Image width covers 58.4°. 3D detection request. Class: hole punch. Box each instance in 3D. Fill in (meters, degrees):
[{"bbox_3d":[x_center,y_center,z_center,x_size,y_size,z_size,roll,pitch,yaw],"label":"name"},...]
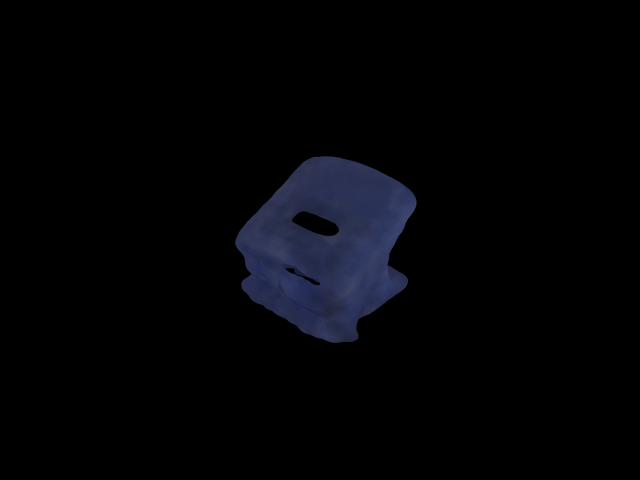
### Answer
[{"bbox_3d":[0.004,0.001,0.400,0.108,0.091,0.101,24,38,35],"label":"hole punch"}]
